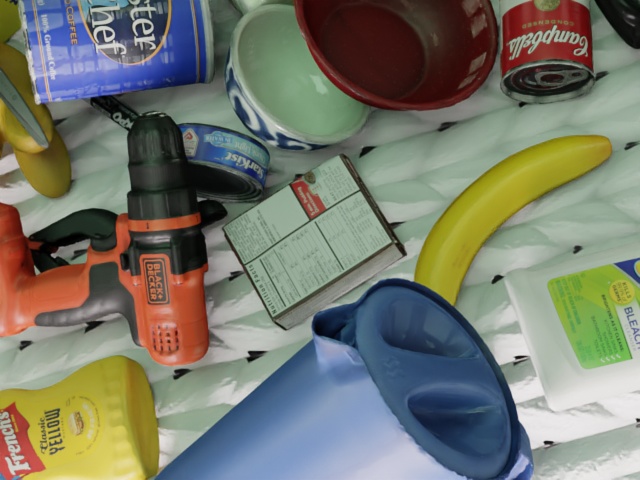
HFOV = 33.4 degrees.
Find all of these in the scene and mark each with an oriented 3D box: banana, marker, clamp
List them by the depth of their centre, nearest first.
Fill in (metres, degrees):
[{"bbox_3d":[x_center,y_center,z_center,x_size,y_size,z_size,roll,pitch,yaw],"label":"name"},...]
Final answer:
[{"bbox_3d":[0.127,-0.011,0.773,0.069,0.037,0.198,38,90,-1],"label":"banana"},{"bbox_3d":[-0.153,0.009,0.846,0.172,0.039,0.120,19,81,17],"label":"clamp"},{"bbox_3d":[-0.154,-0.097,0.888,0.121,0.020,0.020,35,86,22],"label":"marker"}]

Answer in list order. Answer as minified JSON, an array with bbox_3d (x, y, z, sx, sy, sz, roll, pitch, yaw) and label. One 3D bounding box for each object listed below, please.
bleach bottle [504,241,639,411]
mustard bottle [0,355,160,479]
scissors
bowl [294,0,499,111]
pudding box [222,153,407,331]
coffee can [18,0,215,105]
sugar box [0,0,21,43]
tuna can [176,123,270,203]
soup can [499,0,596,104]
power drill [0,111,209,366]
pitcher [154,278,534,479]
[{"bbox_3d":[0.257,0.031,0.706,0.251,0.068,0.102,-19,71,8],"label":"bleach bottle"},{"bbox_3d":[-0.220,0.158,0.812,0.192,0.058,0.096,-17,69,11],"label":"mustard bottle"},{"bbox_3d":[-0.287,-0.140,0.848,0.096,0.016,0.202,-26,74,8],"label":"scissors"},{"bbox_3d":[0.050,-0.156,0.803,0.162,0.055,0.162,7,66,-16],"label":"bowl"},{"bbox_3d":[-0.005,0.001,0.805,0.113,0.039,0.090,-33,68,7],"label":"pudding box"},{"bbox_3d":[-0.161,-0.166,0.839,0.140,0.103,0.103,-9,70,-12],"label":"coffee can"},{"bbox_3d":[-0.298,-0.208,0.923,0.176,0.093,0.048,-39,69,3],"label":"sugar box"},{"bbox_3d":[-0.082,-0.058,0.819,0.086,0.086,0.033,6,74,18],"label":"tuna can"},{"bbox_3d":[0.166,-0.160,0.785,0.068,0.068,0.102,-3,73,16],"label":"soup can"},{"bbox_3d":[-0.174,0.003,0.789,0.188,0.057,0.184,-2,98,21],"label":"power drill"},{"bbox_3d":[0.005,0.146,0.681,0.243,0.144,0.149,-40,76,32],"label":"pitcher"}]
